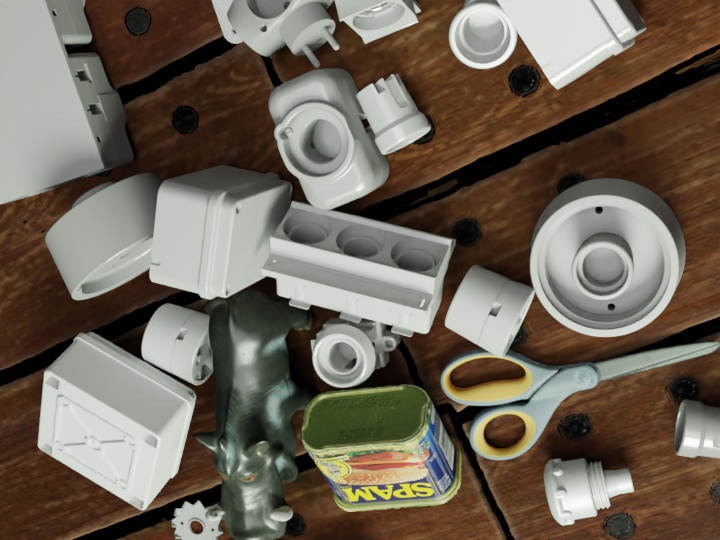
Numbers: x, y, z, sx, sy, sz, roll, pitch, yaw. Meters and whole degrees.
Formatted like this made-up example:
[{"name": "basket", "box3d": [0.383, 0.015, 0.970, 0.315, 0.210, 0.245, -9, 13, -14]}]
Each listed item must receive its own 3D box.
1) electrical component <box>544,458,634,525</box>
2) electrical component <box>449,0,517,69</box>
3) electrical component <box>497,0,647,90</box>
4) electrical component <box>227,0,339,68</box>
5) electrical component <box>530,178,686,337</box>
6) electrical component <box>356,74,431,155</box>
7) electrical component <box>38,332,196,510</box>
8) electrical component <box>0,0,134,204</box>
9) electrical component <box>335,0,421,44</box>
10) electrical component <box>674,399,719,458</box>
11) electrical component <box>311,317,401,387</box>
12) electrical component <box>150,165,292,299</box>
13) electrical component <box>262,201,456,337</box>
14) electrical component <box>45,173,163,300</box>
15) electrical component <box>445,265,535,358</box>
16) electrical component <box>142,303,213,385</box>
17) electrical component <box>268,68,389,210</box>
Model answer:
[{"name": "electrical component", "box3d": [0.168, 0.159, 0.788, 0.062, 0.048, 0.048, -13, 99, 11]}, {"name": "electrical component", "box3d": [0.085, -0.167, 0.725, 0.044, 0.065, 0.044, 5, 120, 8]}, {"name": "electrical component", "box3d": [0.137, -0.166, 0.686, 0.057, 0.113, 0.078, -33, 92, 23]}, {"name": "electrical component", "box3d": [-0.044, -0.180, 0.765, 0.077, 0.044, 0.079, -40, 74, 20]}, {"name": "electrical component", "box3d": [0.169, -0.006, 0.741, 0.108, 0.060, 0.108, 3, 103, 15]}, {"name": "electrical component", "box3d": [0.023, -0.112, 0.770, 0.040, 0.040, 0.046, -28, 89, 20]}, {"name": "electrical component", "box3d": [-0.195, 0.120, 0.856, 0.109, 0.056, 0.108, 29, 134, 8]}, {"name": "electrical component", "box3d": [-0.258, -0.156, 0.829, 0.105, 0.060, 0.186, -16, 98, 19]}, {"name": "electrical component", "box3d": [0.007, -0.198, 0.740, 0.042, 0.081, 0.063, -17, 75, 19]}, {"name": "electrical component", "box3d": [0.249, 0.114, 0.757, 0.046, 0.040, 0.040, 8, 105, 8]}, {"name": "electrical component", "box3d": [-0.008, 0.060, 0.808, 0.066, 0.055, 0.048, -3, 102, 17]}, {"name": "electrical component", "box3d": [-0.098, -0.030, 0.784, 0.057, 0.113, 0.078, 13, 106, 16]}, {"name": "electrical component", "box3d": [0.000, 0.000, 0.785, 0.121, 0.078, 0.063, 14, 135, 13]}, {"name": "electrical component", "box3d": [-0.186, -0.032, 0.814, 0.108, 0.108, 0.060, -35, 85, 20]}, {"name": "electrical component", "box3d": [0.093, 0.028, 0.774, 0.047, 0.055, 0.055, 26, 108, 13]}, {"name": "electrical component", "box3d": [-0.139, 0.057, 0.847, 0.047, 0.055, 0.055, 19, 107, 15]}, {"name": "electrical component", "box3d": [-0.023, -0.095, 0.776, 0.054, 0.059, 0.095, -21, 96, 19]}]
